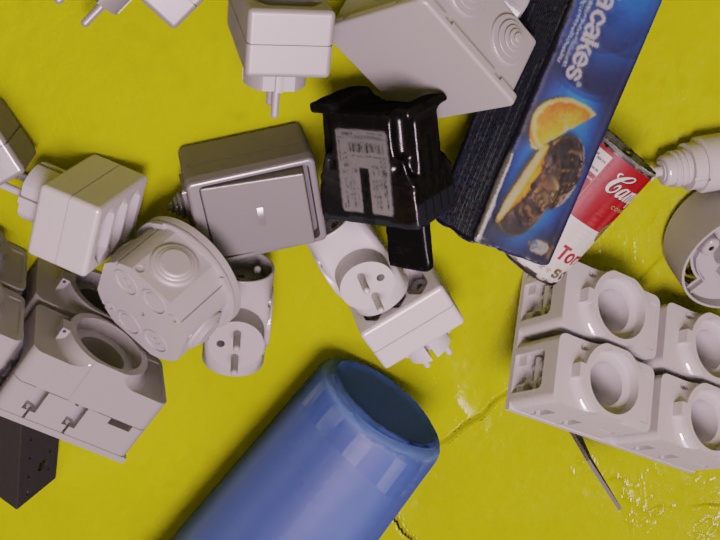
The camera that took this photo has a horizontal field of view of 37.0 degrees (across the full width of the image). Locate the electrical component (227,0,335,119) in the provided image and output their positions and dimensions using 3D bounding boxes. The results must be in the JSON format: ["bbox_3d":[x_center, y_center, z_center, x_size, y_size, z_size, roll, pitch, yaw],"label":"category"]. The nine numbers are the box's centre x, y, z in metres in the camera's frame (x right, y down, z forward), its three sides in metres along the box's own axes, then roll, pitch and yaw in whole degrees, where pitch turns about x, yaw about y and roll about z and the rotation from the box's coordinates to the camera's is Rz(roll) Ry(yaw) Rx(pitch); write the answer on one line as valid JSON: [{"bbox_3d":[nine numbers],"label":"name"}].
[{"bbox_3d":[-0.048,-0.126,0.619,0.047,0.083,0.075,-2,122,-14],"label":"electrical component"}]

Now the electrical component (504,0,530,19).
[{"bbox_3d":[0.066,-0.175,0.646,0.065,0.044,0.044,32,109,-25],"label":"electrical component"}]

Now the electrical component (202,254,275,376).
[{"bbox_3d":[-0.082,0.039,0.718,0.044,0.079,0.077,5,120,-8],"label":"electrical component"}]

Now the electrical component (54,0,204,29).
[{"bbox_3d":[-0.135,-0.167,0.592,0.076,0.047,0.083,-42,123,12],"label":"electrical component"}]

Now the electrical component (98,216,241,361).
[{"bbox_3d":[-0.117,0.012,0.660,0.051,0.080,0.080,-45,135,-36],"label":"electrical component"}]

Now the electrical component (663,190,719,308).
[{"bbox_3d":[0.276,-0.017,0.788,0.099,0.064,0.099,-7,123,-11],"label":"electrical component"}]

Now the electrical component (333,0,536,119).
[{"bbox_3d":[0.043,-0.137,0.631,0.100,0.100,0.048,41,64,-32],"label":"electrical component"}]

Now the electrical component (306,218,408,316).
[{"bbox_3d":[0.000,0.000,0.715,0.044,0.079,0.077,-32,124,6],"label":"electrical component"}]

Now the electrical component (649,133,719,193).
[{"bbox_3d":[0.239,-0.074,0.756,0.078,0.040,0.040,-10,124,-9],"label":"electrical component"}]

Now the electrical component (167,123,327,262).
[{"bbox_3d":[-0.073,-0.045,0.678,0.096,0.061,0.061,-13,124,-7],"label":"electrical component"}]

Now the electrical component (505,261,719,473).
[{"bbox_3d":[0.205,0.074,0.794,0.186,0.105,0.060,21,157,-26],"label":"electrical component"}]

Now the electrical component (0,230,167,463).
[{"bbox_3d":[-0.213,0.032,0.662,0.186,0.105,0.060,29,110,-29],"label":"electrical component"}]

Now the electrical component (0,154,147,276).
[{"bbox_3d":[-0.181,-0.041,0.654,0.077,0.065,0.047,23,117,5],"label":"electrical component"}]

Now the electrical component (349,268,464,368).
[{"bbox_3d":[0.041,0.041,0.772,0.066,0.047,0.076,-31,125,6],"label":"electrical component"}]

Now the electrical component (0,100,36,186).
[{"bbox_3d":[-0.239,-0.079,0.620,0.066,0.047,0.076,-28,111,3],"label":"electrical component"}]
